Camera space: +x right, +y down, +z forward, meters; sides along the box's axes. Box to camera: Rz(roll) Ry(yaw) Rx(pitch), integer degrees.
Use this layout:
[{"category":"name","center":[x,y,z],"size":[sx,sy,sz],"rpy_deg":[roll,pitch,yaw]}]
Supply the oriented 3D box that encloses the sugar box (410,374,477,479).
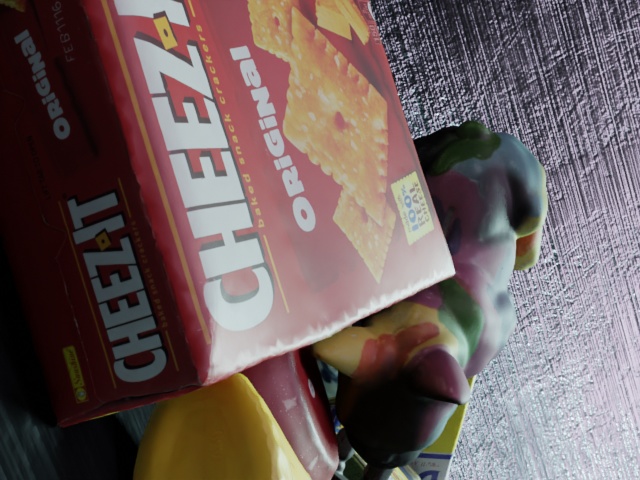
[{"category":"sugar box","center":[0.063,0.118,0.790],"size":[0.048,0.093,0.176],"rpy_deg":[-18,122,-77]}]

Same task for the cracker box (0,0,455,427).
[{"category":"cracker box","center":[-0.034,-0.038,0.423],"size":[0.213,0.072,0.164],"rpy_deg":[-15,87,-62]}]

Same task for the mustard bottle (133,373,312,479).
[{"category":"mustard bottle","center":[-0.019,0.140,0.453],"size":[0.191,0.058,0.096],"rpy_deg":[67,13,-53]}]

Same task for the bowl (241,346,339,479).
[{"category":"bowl","center":[-0.030,0.084,0.564],"size":[0.162,0.055,0.162],"rpy_deg":[-18,90,-85]}]

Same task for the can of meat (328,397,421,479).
[{"category":"can of meat","center":[0.023,0.165,0.726],"size":[0.102,0.057,0.084],"rpy_deg":[49,8,0]}]
